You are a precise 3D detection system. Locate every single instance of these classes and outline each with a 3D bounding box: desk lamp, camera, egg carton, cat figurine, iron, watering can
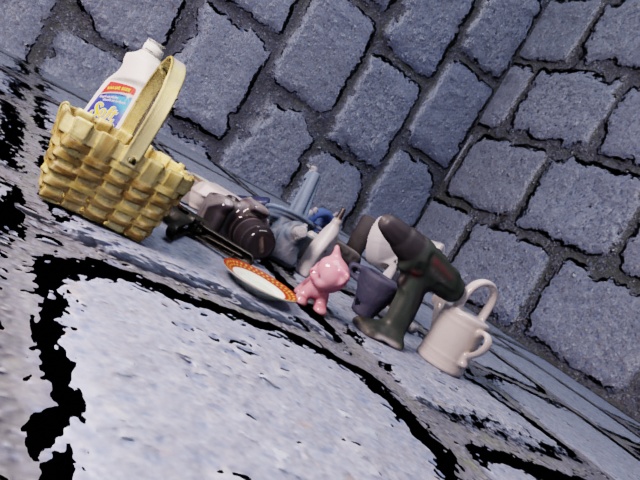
[{"bbox_3d":[0.180,0.073,1.322,0.202,0.213,0.118,33,5,26],"label":"desk lamp"},{"bbox_3d":[-0.145,-0.028,1.086,0.144,0.101,0.136,27,6,-36],"label":"camera"},{"bbox_3d":[-0.224,-0.078,1.313,0.150,0.069,0.107,30,5,0],"label":"egg carton"},{"bbox_3d":[0.010,0.063,0.979,0.067,0.118,0.127,30,5,-7],"label":"cat figurine"},{"bbox_3d":[-0.018,-0.039,1.712,0.118,0.141,0.259,32,5,20],"label":"iron"},{"bbox_3d":[0.276,0.159,1.130,0.172,0.194,0.101,34,6,36],"label":"watering can"}]

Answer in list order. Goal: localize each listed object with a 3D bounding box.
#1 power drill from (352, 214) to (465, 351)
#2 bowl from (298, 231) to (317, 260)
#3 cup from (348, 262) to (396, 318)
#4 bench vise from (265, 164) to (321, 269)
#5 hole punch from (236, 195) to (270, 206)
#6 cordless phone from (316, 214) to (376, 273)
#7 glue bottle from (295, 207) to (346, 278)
[{"bbox_3d":[0.152,0.087,1.049,0.230,0.208,0.075,28,5,-28],"label":"power drill"},{"bbox_3d":[-0.048,0.008,1.443,0.167,0.075,0.167,30,5,-3],"label":"bowl"},{"bbox_3d":[0.094,0.107,1.163,0.117,0.095,0.092,31,5,6],"label":"cup"},{"bbox_3d":[-0.041,-0.053,1.252,0.122,0.219,0.206,27,6,-37],"label":"bench vise"},{"bbox_3d":[-0.192,-0.092,1.514,0.101,0.091,0.108,29,5,-10],"label":"hole punch"},{"bbox_3d":[0.063,-0.001,1.547,0.147,0.185,0.094,31,5,7],"label":"cordless phone"},{"bbox_3d":[0.012,0.004,1.256,0.037,0.173,0.078,32,5,23],"label":"glue bottle"}]
